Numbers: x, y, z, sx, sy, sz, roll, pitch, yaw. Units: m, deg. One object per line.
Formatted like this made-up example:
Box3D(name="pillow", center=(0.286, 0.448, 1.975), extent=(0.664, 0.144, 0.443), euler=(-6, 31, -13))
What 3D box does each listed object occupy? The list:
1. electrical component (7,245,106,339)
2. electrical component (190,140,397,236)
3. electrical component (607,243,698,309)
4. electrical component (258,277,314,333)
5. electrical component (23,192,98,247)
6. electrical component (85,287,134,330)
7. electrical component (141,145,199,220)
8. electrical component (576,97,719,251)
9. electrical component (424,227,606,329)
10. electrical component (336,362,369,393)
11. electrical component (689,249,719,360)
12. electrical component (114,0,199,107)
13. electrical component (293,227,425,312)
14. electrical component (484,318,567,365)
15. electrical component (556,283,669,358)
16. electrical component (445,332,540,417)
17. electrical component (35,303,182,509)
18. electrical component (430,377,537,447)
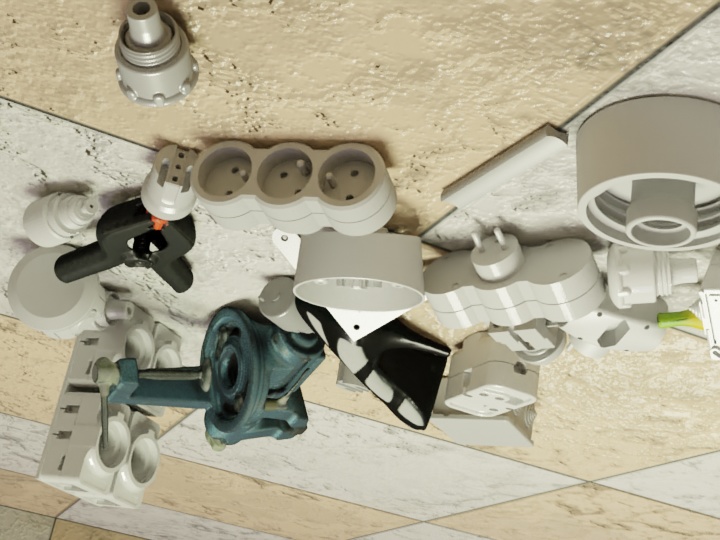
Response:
Box3D(name="electrical component", center=(-0.273, 0.021, 0.974), extent=(0.080, 0.080, 0.051), euler=(9, 162, 4))
Box3D(name="electrical component", center=(-0.042, -0.049, 0.748), extent=(0.138, 0.052, 0.073), euler=(3, 156, 17))
Box3D(name="electrical component", center=(0.209, 0.002, 0.771), extent=(0.062, 0.048, 0.048), euler=(-4, 154, 14))
Box3D(name="electrical component", center=(-0.058, 0.037, 0.966), extent=(0.040, 0.040, 0.078), euler=(-4, 153, 29))
Box3D(name="electrical component", center=(-0.236, -0.043, 0.859), extent=(0.078, 0.040, 0.040), euler=(-13, 148, 42))
Box3D(name="electrical component", center=(-0.252, 0.038, 1.047), extent=(0.062, 0.043, 0.043), euler=(2, 155, 16))
Box3D(name="electrical component", center=(-0.134, -0.063, 0.772), extent=(0.040, 0.040, 0.046), euler=(16, 150, -12))
Box3D(name="electrical component", center=(0.181, -0.048, 0.643), extent=(0.108, 0.060, 0.108), euler=(9, 157, 4))
Box3D(name="electrical component", center=(0.106, -0.002, 0.797), extent=(0.138, 0.052, 0.073), euler=(-6, 128, 34))
Box3D(name="electrical component", center=(-0.003, 0.095, 1.065), extent=(0.040, 0.046, 0.040), euler=(10, 161, 4))
Box3D(name="electrical component", center=(0.280, 0.022, 0.749), extent=(0.096, 0.061, 0.061), euler=(0, 124, 33))
Box3D(name="electrical component", center=(-0.119, -0.127, 0.614), extent=(0.048, 0.048, 0.062), euler=(8, 150, 5))
Box3D(name="electrical component", center=(0.000, 0.000, 0.804), extent=(0.099, 0.064, 0.099), euler=(2, 179, 0))
Box3D(name="electrical component", center=(0.143, 0.049, 0.904), extent=(0.066, 0.048, 0.055), euler=(-9, 143, 37))
Box3D(name="electrical component", center=(0.192, 0.045, 0.860), extent=(0.077, 0.043, 0.079), euler=(15, 139, -11))
Box3D(name="electrical component", center=(0.123, 0.095, 0.997), extent=(0.054, 0.059, 0.095), euler=(19, 155, -20))
Box3D(name="electrical component", center=(-0.246, 0.137, 1.089), extent=(0.060, 0.186, 0.105), euler=(-1, 154, 25))
Box3D(name="electrical component", center=(0.131, 0.149, 1.131), extent=(0.100, 0.048, 0.100), euler=(-2, 154, 27))
